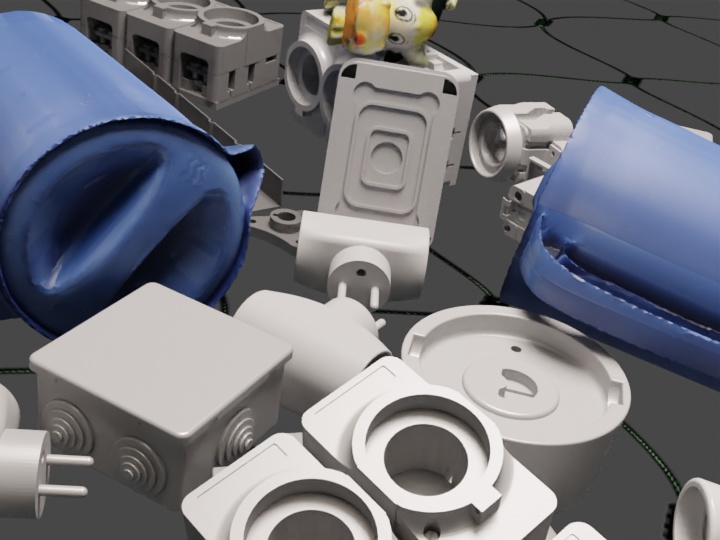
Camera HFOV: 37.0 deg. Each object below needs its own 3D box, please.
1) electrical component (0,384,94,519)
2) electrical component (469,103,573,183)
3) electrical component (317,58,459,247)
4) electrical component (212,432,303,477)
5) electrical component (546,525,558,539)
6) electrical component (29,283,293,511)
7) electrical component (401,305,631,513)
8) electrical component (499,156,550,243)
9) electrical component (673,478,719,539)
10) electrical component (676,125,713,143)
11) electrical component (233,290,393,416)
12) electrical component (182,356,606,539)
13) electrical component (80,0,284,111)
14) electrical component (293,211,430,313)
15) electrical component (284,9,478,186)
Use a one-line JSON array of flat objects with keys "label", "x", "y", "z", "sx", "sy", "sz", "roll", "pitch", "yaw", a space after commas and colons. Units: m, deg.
[{"label": "electrical component", "x": -0.153, "y": 0.084, "z": 0.450, "sx": 0.079, "sy": 0.043, "sz": 0.077, "roll": 5, "pitch": 31, "yaw": -8}, {"label": "electrical component", "x": 0.120, "y": -0.096, "z": 0.816, "sx": 0.057, "sy": 0.058, "sz": 0.078, "roll": -5, "pitch": 33, "yaw": -28}, {"label": "electrical component", "x": 0.018, "y": -0.075, "z": 0.691, "sx": 0.078, "sy": 0.113, "sz": 0.057, "roll": 10, "pitch": 12, "yaw": 0}, {"label": "electrical component", "x": -0.033, "y": 0.093, "z": 0.470, "sx": 0.062, "sy": 0.048, "sz": 0.048, "roll": -3, "pitch": 32, "yaw": -7}, {"label": "electrical component", "x": 0.069, "y": 0.128, "z": 0.438, "sx": 0.043, "sy": 0.043, "sz": 0.062, "roll": -6, "pitch": 35, "yaw": -24}, {"label": "electrical component", "x": -0.092, "y": 0.058, "z": 0.506, "sx": 0.100, "sy": 0.048, "sz": 0.100, "roll": 22, "pitch": 33, "yaw": 21}, {"label": "electrical component", "x": 0.068, "y": 0.071, "z": 0.516, "sx": 0.108, "sy": 0.060, "sz": 0.108, "roll": 7, "pitch": 30, "yaw": -4}, {"label": "electrical component", "x": 0.135, "y": -0.041, "z": 0.742, "sx": 0.064, "sy": 0.042, "sz": 0.081, "roll": -19, "pitch": 40, "yaw": -36}, {"label": "electrical component", "x": 0.174, "y": 0.119, "z": 0.481, "sx": 0.055, "sy": 0.045, "sz": 0.045, "roll": 8, "pitch": 30, "yaw": -4}, {"label": "electrical component", "x": 0.217, "y": -0.077, "z": 0.818, "sx": 0.100, "sy": 0.048, "sz": 0.099, "roll": 15, "pitch": 31, "yaw": 9}, {"label": "electrical component", "x": -0.017, "y": 0.039, "z": 0.565, "sx": 0.077, "sy": 0.043, "sz": 0.079, "roll": 25, "pitch": 33, "yaw": 25}, {"label": "electrical component", "x": 0.035, "y": 0.123, "z": 0.370, "sx": 0.105, "sy": 0.060, "sz": 0.186, "roll": -33, "pitch": 56, "yaw": -28}, {"label": "electrical component", "x": -0.151, "y": -0.197, "z": 0.906, "sx": 0.150, "sy": 0.061, "sz": 0.089, "roll": 24, "pitch": 33, "yaw": 23}, {"label": "electrical component", "x": 0.000, "y": 0.000, "z": 0.634, "sx": 0.077, "sy": 0.043, "sz": 0.079, "roll": 8, "pitch": 31, "yaw": -2}, {"label": "electrical component", "x": 0.010, "y": -0.131, "z": 0.811, "sx": 0.062, "sy": 0.089, "sz": 0.150, "roll": -14, "pitch": 38, "yaw": -34}]
